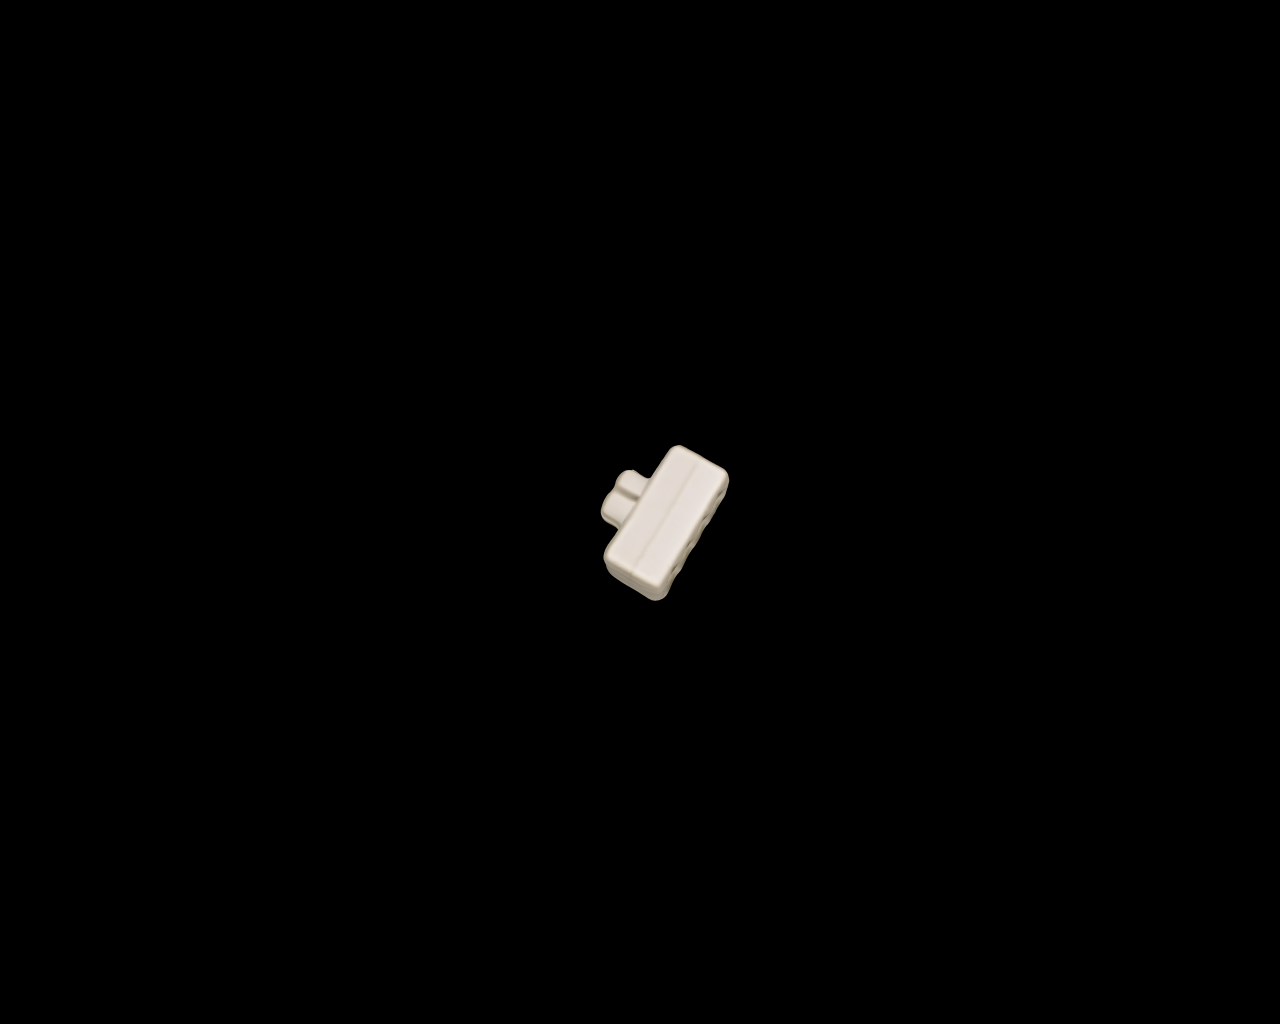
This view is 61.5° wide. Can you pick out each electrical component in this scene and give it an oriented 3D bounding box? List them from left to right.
[{"bbox_3d":[0.001,-0.003,0.650,0.076,0.083,0.047,31,-11,7],"label":"electrical component"}]
